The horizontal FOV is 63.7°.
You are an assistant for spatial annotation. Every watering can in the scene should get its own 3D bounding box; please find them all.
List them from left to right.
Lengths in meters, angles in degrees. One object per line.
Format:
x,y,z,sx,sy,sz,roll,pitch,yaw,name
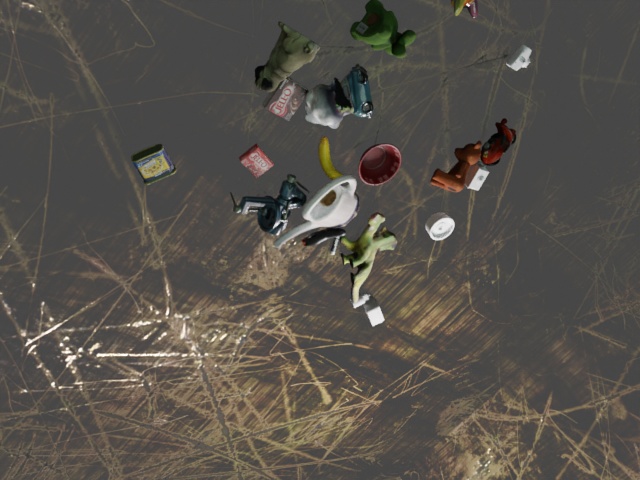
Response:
0.005,-0.088,1.749,0.344,0.105,0.223,-45,-28,16,watering can

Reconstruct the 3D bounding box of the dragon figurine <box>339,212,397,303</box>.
0.203,0.056,1.995,0.244,0.400,0.124,-24,43,-16,dragon figurine

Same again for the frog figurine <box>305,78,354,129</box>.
0.004,-0.389,1.533,0.158,0.125,0.135,-19,-48,38,frog figurine
